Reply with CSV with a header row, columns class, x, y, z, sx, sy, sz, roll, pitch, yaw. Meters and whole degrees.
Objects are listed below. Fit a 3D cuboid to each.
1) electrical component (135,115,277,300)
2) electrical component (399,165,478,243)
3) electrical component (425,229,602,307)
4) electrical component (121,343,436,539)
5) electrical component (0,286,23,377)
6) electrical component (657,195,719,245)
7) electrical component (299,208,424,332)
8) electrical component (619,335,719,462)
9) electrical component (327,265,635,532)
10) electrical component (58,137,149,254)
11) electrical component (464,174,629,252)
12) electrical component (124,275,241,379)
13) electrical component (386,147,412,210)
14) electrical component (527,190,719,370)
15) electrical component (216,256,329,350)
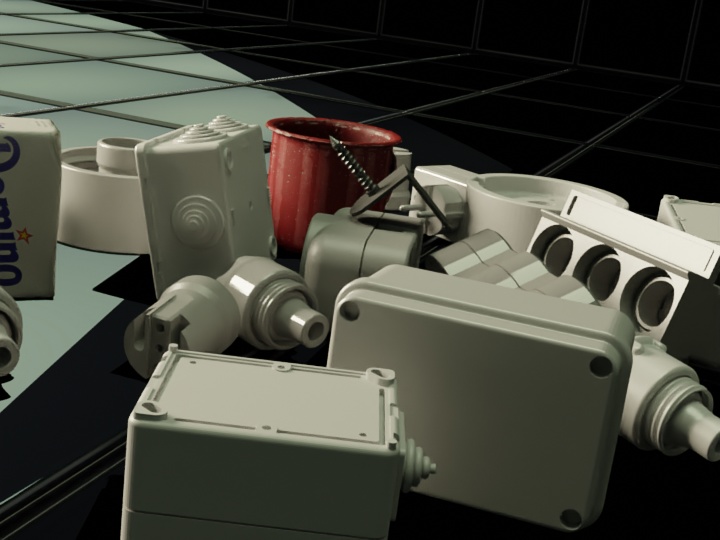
class,x,y,z,sx,sy,sz,roll,pitch,yaw
electrical component,-0.084,-0.035,0.614,0.048,0.099,0.099,-3,14,12
electrical component,0.064,-0.045,0.799,0.076,0.047,0.083,-6,21,-38
electrical component,0.063,0.028,0.546,0.074,0.052,0.138,-24,23,-11
electrical component,-0.024,0.068,0.350,0.096,0.061,0.061,7,16,-1
electrical component,-0.166,0.026,0.463,0.043,0.043,0.062,-6,22,-38
electrical component,0.232,-0.003,0.714,0.062,0.061,0.096,7,24,3
electrical component,0.000,0.000,0.605,0.059,0.053,0.095,9,16,7
electrical component,0.135,0.061,0.474,0.048,0.048,0.062,-5,26,-36
electrical component,0.045,0.047,0.420,0.113,0.078,0.057,12,14,16
electrical component,-0.155,-0.055,0.714,0.108,0.060,0.108,7,16,-2
electrical component,0.121,-0.023,0.724,0.108,0.060,0.108,7,16,-2
electrical component,-0.083,0.028,0.501,0.040,0.040,0.046,12,23,17
electrical component,0.023,-0.076,0.888,0.040,0.046,0.040,6,17,-2
electrical component,0.152,0.011,0.602,0.063,0.078,0.121,19,8,-32
electrical component,-0.042,0.020,0.538,0.043,0.043,0.062,-8,23,-42
